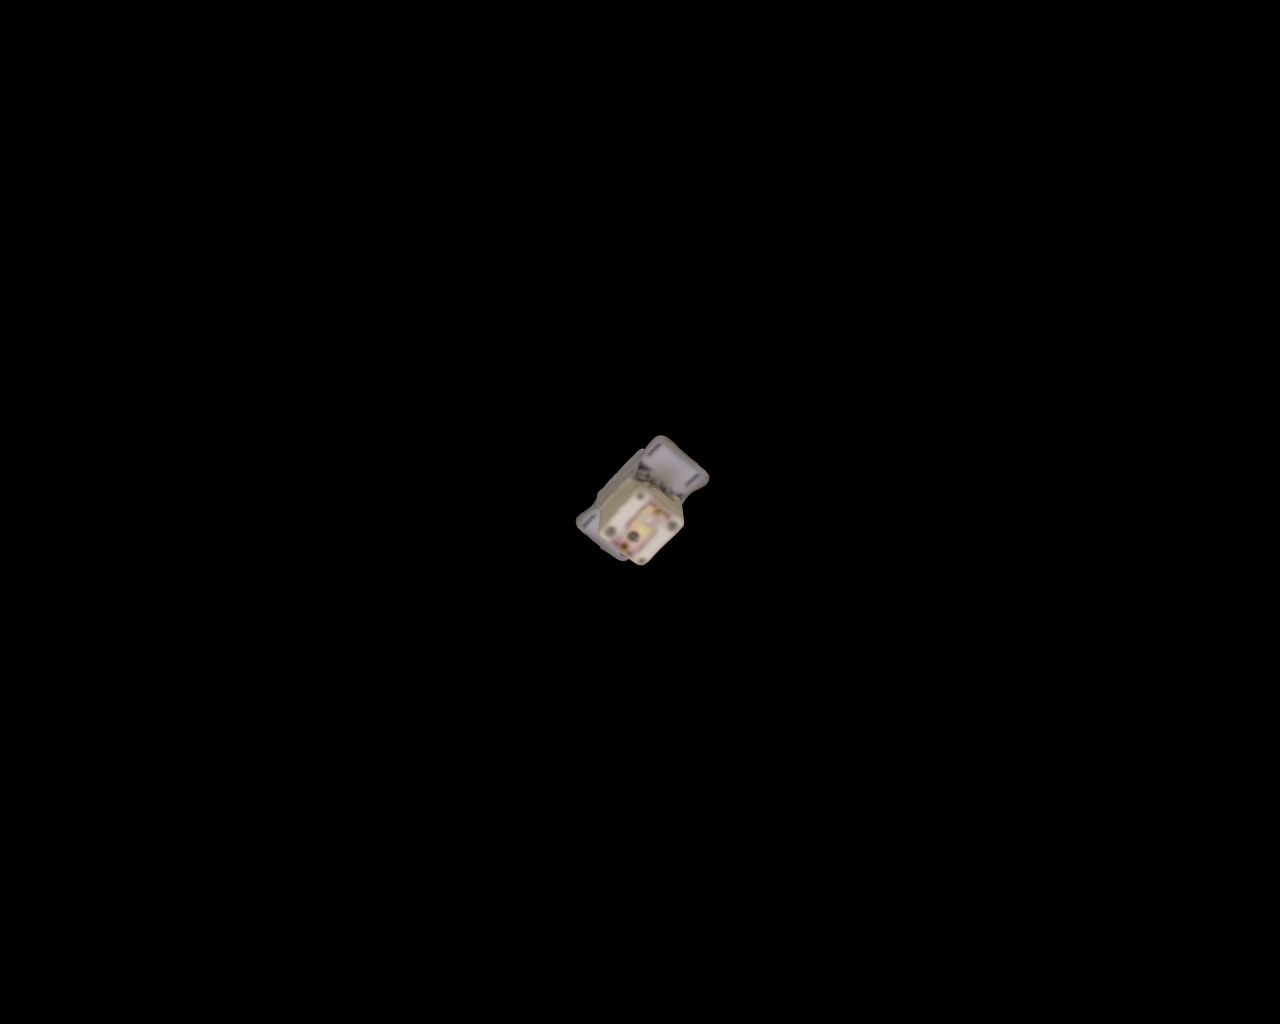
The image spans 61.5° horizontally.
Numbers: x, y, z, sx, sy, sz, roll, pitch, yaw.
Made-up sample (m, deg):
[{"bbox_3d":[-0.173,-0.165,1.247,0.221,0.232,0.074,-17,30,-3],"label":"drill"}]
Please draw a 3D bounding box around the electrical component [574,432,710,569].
[{"bbox_3d":[0.001,-0.003,0.650,0.042,0.081,0.064,38,20,-16],"label":"electrical component"}]
